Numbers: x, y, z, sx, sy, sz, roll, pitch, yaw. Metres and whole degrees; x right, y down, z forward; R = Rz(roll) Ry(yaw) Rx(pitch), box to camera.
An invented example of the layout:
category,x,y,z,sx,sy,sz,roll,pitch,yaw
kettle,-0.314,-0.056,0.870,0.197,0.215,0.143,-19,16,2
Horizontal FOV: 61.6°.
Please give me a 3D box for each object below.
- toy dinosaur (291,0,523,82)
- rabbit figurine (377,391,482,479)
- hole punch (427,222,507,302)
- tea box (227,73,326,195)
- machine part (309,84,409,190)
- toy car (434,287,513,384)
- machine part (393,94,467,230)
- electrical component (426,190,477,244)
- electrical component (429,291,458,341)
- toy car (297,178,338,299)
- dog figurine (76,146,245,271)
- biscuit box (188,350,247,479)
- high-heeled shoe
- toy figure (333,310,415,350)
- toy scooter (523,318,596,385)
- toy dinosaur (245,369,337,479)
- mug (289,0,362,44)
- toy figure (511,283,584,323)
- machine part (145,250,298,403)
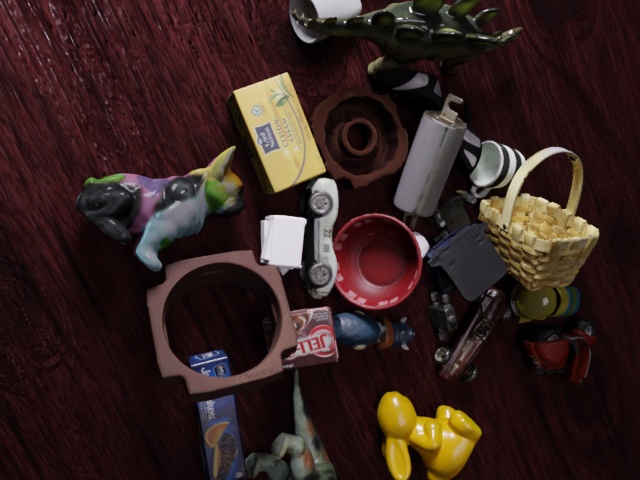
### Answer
category,x,y,z,sx,sy,sz,roll,pitch,yaw
toy dinosaur,0.156,-0.338,0.875,0.471,0.199,0.105,-11,92,-21
rabbit figurine,0.172,0.345,0.963,0.173,0.122,0.162,35,89,-4
hole punch,0.258,0.041,0.984,0.142,0.092,0.115,-33,95,-14
tea box,-0.071,-0.168,0.866,0.098,0.068,0.169,-27,101,-18
machine part,0.062,-0.174,0.921,0.179,0.056,0.179,0,91,-19
toy car,0.293,0.180,1.019,0.089,0.053,0.202,38,78,-20
machine part,0.185,-0.128,0.917,0.079,0.079,0.243,3,121,-20
electrical component,0.243,-0.047,0.995,0.102,0.045,0.078,-28,99,-17
electrical component,0.227,0.142,0.985,0.021,0.063,0.094,-13,97,-20
toy car,-0.002,-0.003,0.892,0.056,0.073,0.201,-1,92,-19
dog figurine,-0.220,-0.071,0.798,0.191,0.108,0.219,42,74,-13
biscuit box,-0.164,0.279,0.850,0.063,0.059,0.202,-10,95,-19
high-heeled shoe,0.191,-0.201,0.946,0.248,0.086,0.145,10,83,-29
toy figure,0.093,0.159,0.942,0.154,0.058,0.064,11,95,-25
toy scooter,0.486,0.232,1.079,0.184,0.075,0.135,-3,94,-25
toy dinosaur,-0.037,0.435,0.877,0.192,0.131,0.404,30,77,-31
mug,0.008,-0.389,0.888,0.107,0.081,0.109,-27,93,-29
toy figure,0.449,0.113,1.045,0.180,0.089,0.082,4,67,-31
machine part,-0.147,0.126,0.800,0.201,0.087,0.201,-10,68,-20
